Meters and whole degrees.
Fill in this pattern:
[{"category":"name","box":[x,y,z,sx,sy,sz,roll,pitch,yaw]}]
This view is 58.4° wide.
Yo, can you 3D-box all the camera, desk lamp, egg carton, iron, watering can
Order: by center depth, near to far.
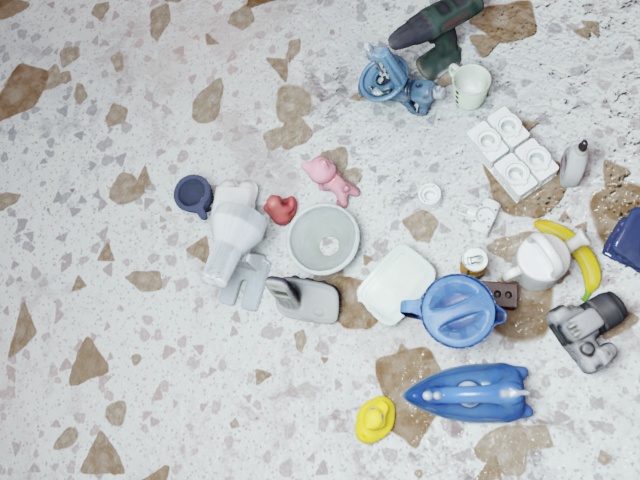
[{"category":"camera","box":[0.541,0.172,1.126,0.137,0.101,0.143,-32,72,3]},{"category":"iron","box":[0.285,0.305,1.127,0.258,0.142,0.118,-6,75,11]},{"category":"watering can","box":[0.445,0.032,1.133,0.100,0.194,0.173,41,88,18]},{"category":"desk lamp","box":[-0.181,0.039,1.257,0.117,0.214,0.203,12,79,15]},{"category":"egg carton","box":[-0.204,-0.071,1.365,0.107,0.069,0.150,4,77,13]}]

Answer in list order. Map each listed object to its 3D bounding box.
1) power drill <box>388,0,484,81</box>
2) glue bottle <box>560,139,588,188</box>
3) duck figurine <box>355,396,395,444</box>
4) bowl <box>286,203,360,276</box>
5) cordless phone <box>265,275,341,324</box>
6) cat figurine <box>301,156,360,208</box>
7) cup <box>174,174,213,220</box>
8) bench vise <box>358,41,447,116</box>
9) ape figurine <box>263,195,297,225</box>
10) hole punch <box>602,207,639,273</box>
[{"category":"power drill","box":[0.260,-0.452,1.285,0.229,0.209,0.075,-35,72,2]},{"category":"glue bottle","box":[0.525,-0.168,1.176,0.037,0.173,0.078,0,76,13]},{"category":"duck figurine","box":[0.110,0.372,1.178,0.077,0.086,0.104,34,85,18]},{"category":"bowl","box":[0.012,0.005,1.296,0.167,0.075,0.167,-3,76,12]},{"category":"cordless phone","box":[-0.037,0.119,1.220,0.147,0.185,0.094,5,77,14]},{"category":"cat figurine","box":[0.023,-0.143,1.308,0.127,0.118,0.067,41,88,18]},{"category":"cup","box":[-0.285,-0.090,1.374,0.091,0.095,0.117,-31,72,4]},{"category":"bench vise","box":[0.177,-0.373,1.278,0.207,0.220,0.121,0,76,13]},{"category":"ape figurine","box":[-0.097,-0.078,1.331,0.077,0.092,0.076,4,77,13]},{"category":"hole punch","box":[0.643,0.000,1.152,0.101,0.091,0.109,30,84,18]}]
